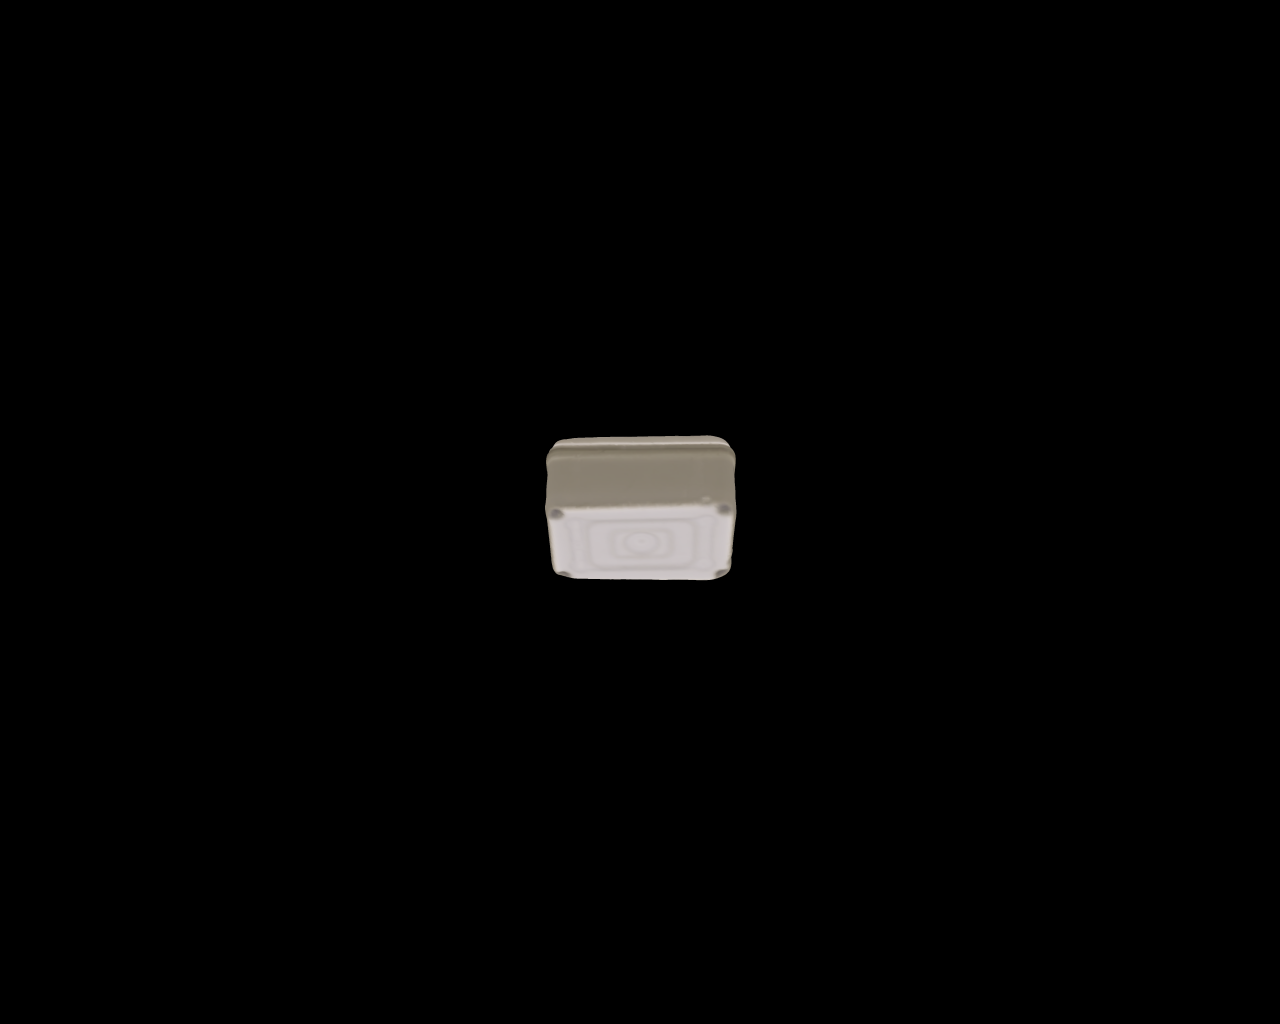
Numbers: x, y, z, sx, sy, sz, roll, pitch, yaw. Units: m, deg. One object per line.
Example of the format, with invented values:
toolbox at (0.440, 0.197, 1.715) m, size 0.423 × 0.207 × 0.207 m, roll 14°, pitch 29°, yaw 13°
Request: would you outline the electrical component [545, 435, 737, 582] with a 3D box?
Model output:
electrical component at (0.001, -0.003, 0.650) m, size 0.113 × 0.057 × 0.078 m, roll 0°, pitch -39°, yaw 0°
